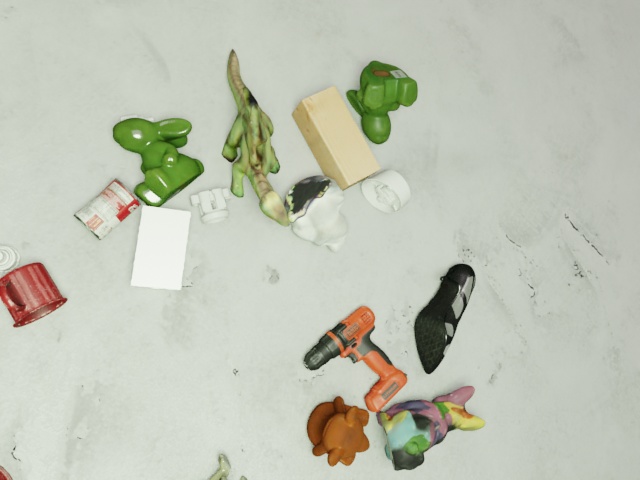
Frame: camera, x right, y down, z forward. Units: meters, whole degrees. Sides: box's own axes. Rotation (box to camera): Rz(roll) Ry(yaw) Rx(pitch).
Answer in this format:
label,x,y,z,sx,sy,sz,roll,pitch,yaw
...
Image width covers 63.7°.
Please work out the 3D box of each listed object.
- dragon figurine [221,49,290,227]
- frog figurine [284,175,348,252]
label,x,y,z,sx,sy,sz,roll,pitch,yaw
dragon figurine,-0.129,-0.219,1.001,0.122,0.241,0.411,-13,87,-15
frog figurine,0.003,-0.055,1.096,0.138,0.124,0.157,-56,136,-12
